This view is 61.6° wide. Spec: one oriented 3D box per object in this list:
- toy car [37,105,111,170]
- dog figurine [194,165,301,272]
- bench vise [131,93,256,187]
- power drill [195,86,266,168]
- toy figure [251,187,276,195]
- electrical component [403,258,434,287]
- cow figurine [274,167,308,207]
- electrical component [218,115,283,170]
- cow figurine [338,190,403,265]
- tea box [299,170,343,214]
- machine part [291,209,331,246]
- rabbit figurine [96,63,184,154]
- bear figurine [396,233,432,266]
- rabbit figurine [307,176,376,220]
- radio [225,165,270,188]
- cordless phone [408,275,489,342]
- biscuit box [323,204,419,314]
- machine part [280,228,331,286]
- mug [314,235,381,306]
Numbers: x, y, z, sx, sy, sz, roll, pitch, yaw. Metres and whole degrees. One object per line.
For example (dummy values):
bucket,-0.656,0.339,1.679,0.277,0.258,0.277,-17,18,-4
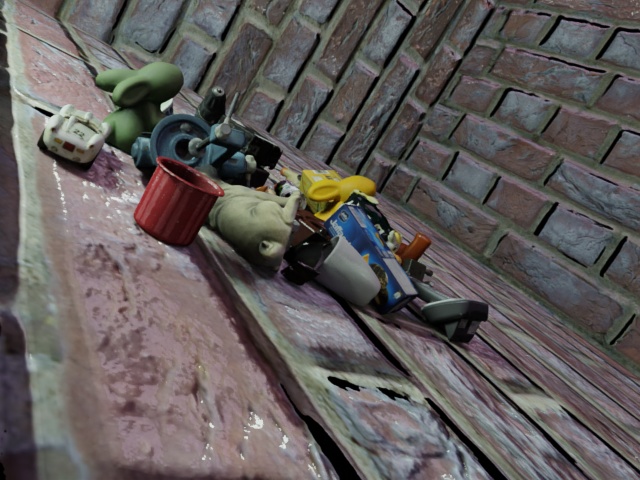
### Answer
toy car,-0.345,-0.153,0.768,0.073,0.056,0.202,27,12,-24
dog figurine,-0.133,-0.036,0.775,0.191,0.121,0.172,16,9,-6
bench vise,-0.182,-0.142,0.889,0.223,0.129,0.241,17,-16,-30
power drill,-0.210,-0.240,1.272,0.207,0.086,0.232,36,-29,-17
toy figure,-0.109,-0.071,1.054,0.058,0.064,0.154,-1,19,-5
electrical component,0.220,0.087,1.236,0.102,0.078,0.045,31,-14,-29
cow figurine,-0.018,-0.122,1.461,0.127,0.085,0.194,33,7,39
electrical component,-0.161,-0.210,1.145,0.134,0.058,0.114,36,9,29
cow figurine,0.104,-0.020,1.032,0.167,0.098,0.068,39,5,21
tea box,0.023,-0.106,1.318,0.098,0.068,0.170,-2,34,-24
machine part,-0.002,-0.003,1.047,0.179,0.056,0.179,32,10,-7
rabbit figurine,-0.317,-0.244,0.950,0.121,0.170,0.159,38,11,30
bear figurine,0.159,-0.005,1.319,0.196,0.132,0.120,40,5,10
rabbit figurine,0.046,-0.071,1.177,0.162,0.173,0.122,35,15,-3
radio,-0.224,-0.173,1.148,0.230,0.073,0.131,37,12,25
cordless phone,0.233,0.120,1.081,0.184,0.088,0.146,34,11,36
biscuit box,0.087,0.031,0.946,0.059,0.063,0.203,4,49,-57
machine part,-0.024,0.026,0.832,0.039,0.084,0.139,57,14,-15
mug,0.043,0.055,0.875,0.107,0.081,0.109,42,3,-9
